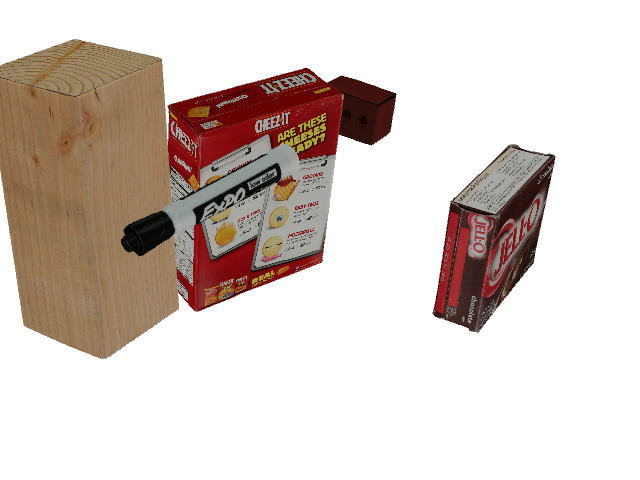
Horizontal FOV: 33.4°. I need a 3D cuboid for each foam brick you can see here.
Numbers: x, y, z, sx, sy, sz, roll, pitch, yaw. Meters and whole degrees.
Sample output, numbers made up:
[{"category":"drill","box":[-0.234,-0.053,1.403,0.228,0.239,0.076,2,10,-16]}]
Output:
[{"category":"foam brick","box":[0.042,-0.153,1.252,0.078,0.053,0.051,21,32,23]}]

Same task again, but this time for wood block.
[{"category":"wood block","box":[-0.171,-0.031,0.787,0.090,0.206,0.090,17,33,29]}]

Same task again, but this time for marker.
[{"category":"marker","box":[-0.062,-0.024,0.609,0.120,0.020,0.020,-31,17,-32]}]

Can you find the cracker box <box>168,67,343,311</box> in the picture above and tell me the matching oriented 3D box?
[{"category":"cracker box","box":[-0.070,-0.051,1.070,0.163,0.214,0.072,-21,45,-31]}]

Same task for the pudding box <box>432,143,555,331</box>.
[{"category":"pudding box","box":[0.119,-0.004,0.727,0.039,0.090,0.113,19,34,21]}]
